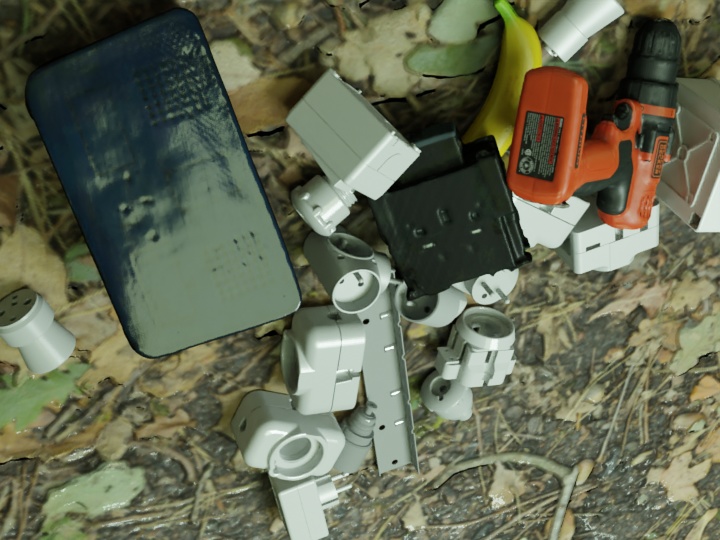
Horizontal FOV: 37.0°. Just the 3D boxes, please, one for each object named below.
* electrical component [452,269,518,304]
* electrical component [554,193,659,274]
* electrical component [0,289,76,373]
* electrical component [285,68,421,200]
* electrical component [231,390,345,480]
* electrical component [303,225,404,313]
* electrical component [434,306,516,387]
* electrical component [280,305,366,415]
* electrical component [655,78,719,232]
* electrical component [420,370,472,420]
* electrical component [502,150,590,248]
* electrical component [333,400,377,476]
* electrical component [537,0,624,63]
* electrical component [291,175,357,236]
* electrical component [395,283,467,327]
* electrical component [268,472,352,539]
[{"bbox_3d":[0.109,0.005,0.968,0.077,0.079,0.043,23,111,-34],"label":"electrical component"},{"bbox_3d":[0.231,-0.037,1.013,0.089,0.050,0.055,-19,128,-11],"label":"electrical component"},{"bbox_3d":[-0.260,0.048,0.855,0.045,0.045,0.055,-30,129,-3],"label":"electrical component"},{"bbox_3d":[-0.012,-0.106,0.835,0.061,0.096,0.062,-47,157,11],"label":"electrical component"},{"bbox_3d":[-0.066,0.156,1.006,0.095,0.059,0.053,15,115,-31],"label":"electrical component"},{"bbox_3d":[0.000,0.000,0.917,0.079,0.077,0.044,9,118,-29],"label":"electrical component"},{"bbox_3d":[0.116,0.072,1.032,0.078,0.058,0.057,-2,126,-23],"label":"electrical component"},{"bbox_3d":[-0.036,0.081,0.972,0.059,0.053,0.095,-5,124,-21],"label":"electrical component"},{"bbox_3d":[0.313,-0.104,0.967,0.056,0.108,0.108,-1,122,-20],"label":"electrical component"},{"bbox_3d":[0.092,0.129,1.069,0.048,0.048,0.062,-37,136,3],"label":"electrical component"},{"bbox_3d":[0.148,-0.060,0.958,0.095,0.053,0.059,21,111,-33],"label":"electrical component"},{"bbox_3d":[-0.006,0.161,1.048,0.040,0.040,0.078,15,115,-31],"label":"electrical component"},{"bbox_3d":[0.178,-0.203,0.883,0.065,0.044,0.044,-45,128,15],"label":"electrical component"},{"bbox_3d":[-0.023,-0.062,0.888,0.062,0.048,0.048,-41,129,-4],"label":"electrical component"},{"bbox_3d":[0.067,0.030,0.982,0.043,0.043,0.081,-48,156,12],"label":"electrical component"},{"bbox_3d":[-0.045,0.220,1.066,0.076,0.047,0.083,-19,128,-11],"label":"electrical component"}]
